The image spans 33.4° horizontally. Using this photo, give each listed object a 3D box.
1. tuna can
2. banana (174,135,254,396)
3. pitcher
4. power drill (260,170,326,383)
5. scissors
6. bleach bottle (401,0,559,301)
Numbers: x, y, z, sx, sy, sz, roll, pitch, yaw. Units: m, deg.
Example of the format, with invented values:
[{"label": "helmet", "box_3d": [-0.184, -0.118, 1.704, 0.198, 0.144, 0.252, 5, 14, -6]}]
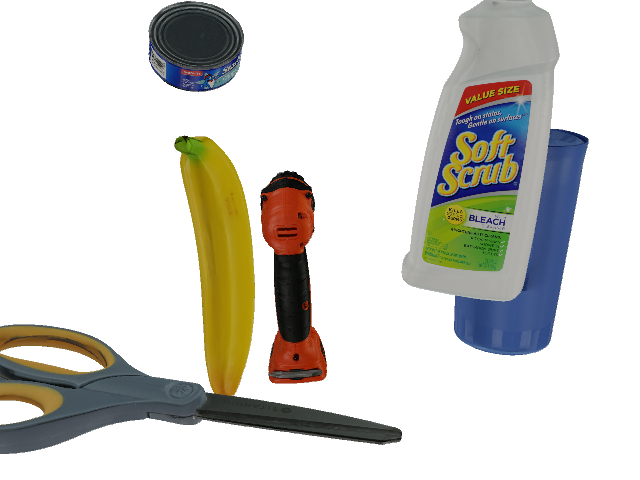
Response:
[{"label": "tuna can", "box_3d": [-0.114, -0.176, 0.974, 0.086, 0.086, 0.034, 0, -35, -11]}, {"label": "banana", "box_3d": [-0.071, 0.009, 0.718, 0.037, 0.198, 0.069, 6, 31, 23]}, {"label": "pitcher", "box_3d": [0.208, -0.001, 1.153, 0.148, 0.243, 0.145, -9, 20, -37]}, {"label": "power drill", "box_3d": [-0.029, 0.032, 1.046, 0.057, 0.188, 0.184, -4, 16, 2]}, {"label": "scissors", "box_3d": [-0.076, 0.076, 0.454, 0.202, 0.016, 0.096, 14, 29, 24]}, {"label": "bleach bottle", "box_3d": [0.124, -0.082, 0.822, 0.103, 0.251, 0.068, 10, 23, 15]}]
